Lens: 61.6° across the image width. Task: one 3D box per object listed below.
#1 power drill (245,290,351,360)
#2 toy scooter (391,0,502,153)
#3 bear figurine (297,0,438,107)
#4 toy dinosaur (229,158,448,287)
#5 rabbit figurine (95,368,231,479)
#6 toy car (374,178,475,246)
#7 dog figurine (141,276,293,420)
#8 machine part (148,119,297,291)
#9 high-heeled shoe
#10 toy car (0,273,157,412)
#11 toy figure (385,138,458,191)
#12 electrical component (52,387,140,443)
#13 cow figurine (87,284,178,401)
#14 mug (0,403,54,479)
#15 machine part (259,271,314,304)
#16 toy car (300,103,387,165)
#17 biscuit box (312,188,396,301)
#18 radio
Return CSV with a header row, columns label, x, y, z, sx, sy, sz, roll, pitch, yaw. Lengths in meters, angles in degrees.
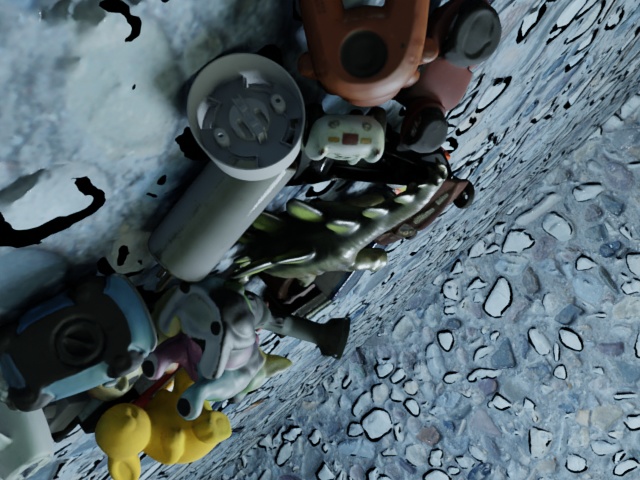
label,x,y,z,sx,sy,sz,roll,pitch,yaw
power drill,-0.059,0.138,0.880,0.232,0.207,0.086,141,-41,-73
toy scooter,0.131,-0.202,0.641,0.075,0.135,0.183,14,110,-24
bear figurine,0.046,-0.189,0.503,0.196,0.120,0.131,-66,153,-70
toy dinosaur,-0.001,-0.002,0.679,0.198,0.105,0.471,-4,164,-44
rabbit figurine,-0.239,0.258,0.745,0.162,0.122,0.173,-38,151,18
toy car,0.129,-0.035,0.742,0.089,0.053,0.202,2,163,-24
dog figurine,-0.110,0.134,0.697,0.219,0.109,0.191,7,111,-63
machine part,-0.105,-0.038,0.570,0.243,0.079,0.079,-48,161,17
high-heeled shoe,0.056,-0.083,0.686,0.249,0.145,0.086,-32,159,-32
toy car,-0.255,0.109,0.570,0.162,0.109,0.103,-28,177,-13
toy figure,0.146,-0.105,0.841,0.180,0.089,0.082,15,94,-44
electrical component,-0.324,0.234,0.759,0.119,0.075,0.047,-47,162,4
cow figurine,-0.228,0.137,0.715,0.195,0.086,0.127,-43,161,-6
mug,-0.347,0.208,0.596,0.081,0.107,0.109,-35,163,-24
machine part,-0.024,0.035,0.943,0.179,0.056,0.179,-39,161,-16
toy car,0.016,-0.108,0.549,0.202,0.073,0.056,-116,-151,-76
biscuit box,0.067,0.007,0.897,0.202,0.059,0.063,-54,159,21
radio,-0.010,0.098,1.094,0.229,0.073,0.131,-31,159,-29
